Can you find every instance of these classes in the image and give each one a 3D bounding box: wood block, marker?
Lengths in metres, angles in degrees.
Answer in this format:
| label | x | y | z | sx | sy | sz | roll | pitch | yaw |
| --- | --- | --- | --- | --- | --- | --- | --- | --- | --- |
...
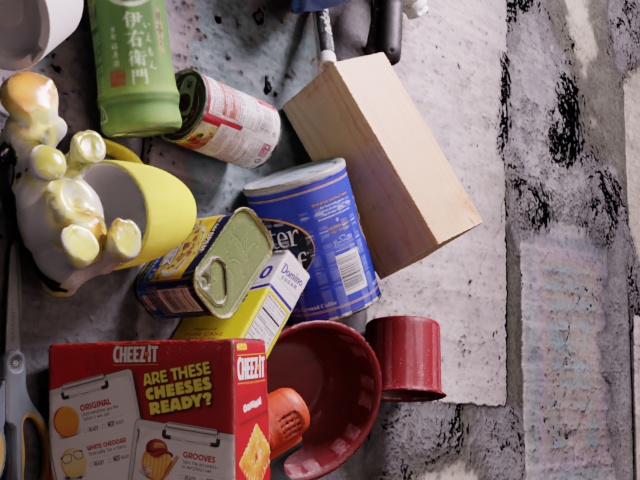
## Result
| label | x | y | z | sx | sy | sz | roll | pitch | yaw |
| --- | --- | --- | --- | --- | --- | --- | --- | --- | --- |
| wood block | 0.063 | -0.077 | 1.092 | 0.090 | 0.090 | 0.206 | -23 | 81 | -49 |
| marker | 0.002 | -0.223 | 1.117 | 0.020 | 0.020 | 0.121 | 35 | 36 | -41 |

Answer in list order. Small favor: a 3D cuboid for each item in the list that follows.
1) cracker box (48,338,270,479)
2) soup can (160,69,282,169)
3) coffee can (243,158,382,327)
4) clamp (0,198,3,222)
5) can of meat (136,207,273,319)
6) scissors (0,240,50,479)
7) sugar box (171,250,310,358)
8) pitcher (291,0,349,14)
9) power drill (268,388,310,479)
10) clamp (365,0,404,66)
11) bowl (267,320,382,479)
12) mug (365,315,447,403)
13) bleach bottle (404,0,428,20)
| label | x | y | z | sx | sy | sz | roll | pitch | yaw |
| --- | --- | --- | --- | --- | --- | --- | --- | --- | --- |
| cracker box | -0.123 | 0.185 | 0.828 | 0.072 | 0.164 | 0.214 | 13 | 75 | -69 |
| soup can | -0.092 | -0.110 | 0.984 | 0.102 | 0.069 | 0.068 | 18 | 72 | -47 |
| coffee can | -0.007 | 0.001 | 1.042 | 0.102 | 0.103 | 0.140 | -29 | 107 | -47 |
| clamp | -0.267 | 0.061 | 0.758 | 0.164 | 0.036 | 0.210 | -43 | 134 | -76 |
| can of meat | -0.104 | 0.023 | 0.940 | 0.057 | 0.084 | 0.102 | 55 | 48 | -29 |
| scissors | -0.249 | 0.106 | 0.812 | 0.096 | 0.016 | 0.202 | -16 | 97 | -50 |
| sugar box | -0.086 | 0.088 | 0.946 | 0.048 | 0.094 | 0.176 | 50 | 50 | -34 |
| pitcher | -0.029 | -0.359 | 1.050 | 0.242 | 0.145 | 0.149 | 49 | 22 | -30 |
| power drill | -0.070 | 0.246 | 0.946 | 0.184 | 0.057 | 0.187 | -28 | 115 | -21 |
| clamp | 0.077 | -0.267 | 1.144 | 0.039 | 0.120 | 0.171 | 1 | 112 | -11 |
| bowl | -0.023 | 0.146 | 1.014 | 0.161 | 0.055 | 0.162 | -8 | 107 | -28 |
| mug | 0.091 | 0.132 | 1.159 | 0.117 | 0.093 | 0.081 | 59 | 31 | -71 |
| bleach bottle | 0.056 | -0.356 | 1.197 | 0.102 | 0.068 | 0.250 | -53 | 127 | -32 |
